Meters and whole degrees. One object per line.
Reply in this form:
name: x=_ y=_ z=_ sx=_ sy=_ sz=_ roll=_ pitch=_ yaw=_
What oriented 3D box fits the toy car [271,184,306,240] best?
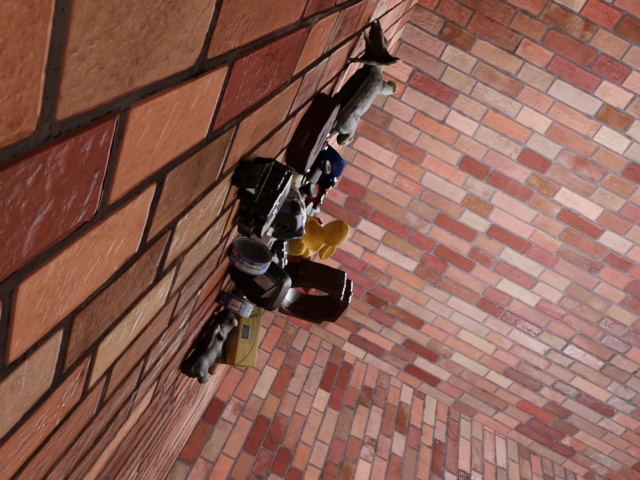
toy car: x=-0.084 y=-0.074 z=1.203 sx=0.161 sy=0.109 sz=0.103 roll=95 pitch=-3 yaw=-57

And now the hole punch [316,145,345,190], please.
hole punch: x=0.011 y=-0.224 z=1.563 sx=0.142 sy=0.116 sz=0.092 roll=-62 pitch=171 yaw=-52

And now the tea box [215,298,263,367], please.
tea box: x=-0.208 y=0.238 z=1.388 sx=0.098 sy=0.068 sz=0.169 roll=-9 pitch=-113 yaw=48

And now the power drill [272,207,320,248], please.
power drill: x=-0.086 y=-0.038 z=1.737 sx=0.232 sy=0.086 sz=0.207 roll=-27 pitch=-158 yaw=32

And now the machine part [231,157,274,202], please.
machine part: x=-0.103 y=-0.096 z=0.829 sx=0.084 sy=0.039 sz=0.139 roll=-57 pitch=-179 yaw=0

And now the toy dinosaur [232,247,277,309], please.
toy dinosaur: x=-0.158 y=0.085 z=1.490 sx=0.198 sy=0.105 sz=0.471 roll=-66 pitch=-175 yaw=-21

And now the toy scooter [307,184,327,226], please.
toy scooter: x=-0.035 y=-0.106 z=1.598 sx=0.184 sy=0.135 sz=0.075 roll=-63 pitch=178 yaw=-7

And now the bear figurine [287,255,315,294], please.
bear figurine: x=-0.054 y=0.063 z=1.614 sx=0.195 sy=0.120 sz=0.132 roll=-57 pitch=-133 yaw=42

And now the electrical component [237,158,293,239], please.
electrical component: x=-0.104 y=-0.068 z=0.984 sx=0.134 sy=0.058 sz=0.115 roll=-62 pitch=177 yaw=-19

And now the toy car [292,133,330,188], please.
toy car: x=-0.028 y=-0.210 z=1.313 sx=0.073 sy=0.056 sz=0.202 roll=99 pitch=16 yaw=-67

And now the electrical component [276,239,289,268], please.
electrical component: x=-0.090 y=0.018 z=1.278 sx=0.063 sy=0.021 sz=0.094 roll=-50 pitch=142 yaw=-80

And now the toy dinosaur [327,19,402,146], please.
toy dinosaur: x=0.079 y=-0.357 z=1.378 sx=0.404 sy=0.131 sz=0.192 roll=-55 pitch=164 yaw=10

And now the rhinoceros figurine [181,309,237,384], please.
rhinoceros figurine: x=-0.268 y=0.252 z=1.300 sx=0.112 sy=0.073 sz=0.190 roll=100 pitch=16 yaw=-50

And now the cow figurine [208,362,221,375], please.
cow figurine: x=-0.265 y=0.265 z=1.484 sx=0.127 sy=0.085 sz=0.195 roll=-55 pitch=-178 yaw=26

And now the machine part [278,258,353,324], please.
machine part: x=-0.024 y=0.144 z=1.500 sx=0.201 sy=0.201 sz=0.087 roll=120 pitch=-16 yaw=-53

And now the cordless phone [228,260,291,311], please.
cordless phone: x=-0.141 y=0.118 z=1.246 sx=0.089 sy=0.147 sz=0.184 roll=-41 pitch=156 yaw=-28

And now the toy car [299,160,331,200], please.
toy car: x=-0.033 y=-0.154 z=1.403 sx=0.202 sy=0.089 sz=0.053 roll=-62 pitch=137 yaw=-54

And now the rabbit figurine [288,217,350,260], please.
rabbit figurine: x=-0.003 y=-0.004 z=1.417 sx=0.162 sy=0.173 sz=0.122 roll=63 pitch=19 yaw=-62

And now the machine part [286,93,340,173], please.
machine part: x=-0.014 y=-0.236 z=1.195 sx=0.179 sy=0.056 sz=0.179 roll=-62 pitch=178 yaw=-4
